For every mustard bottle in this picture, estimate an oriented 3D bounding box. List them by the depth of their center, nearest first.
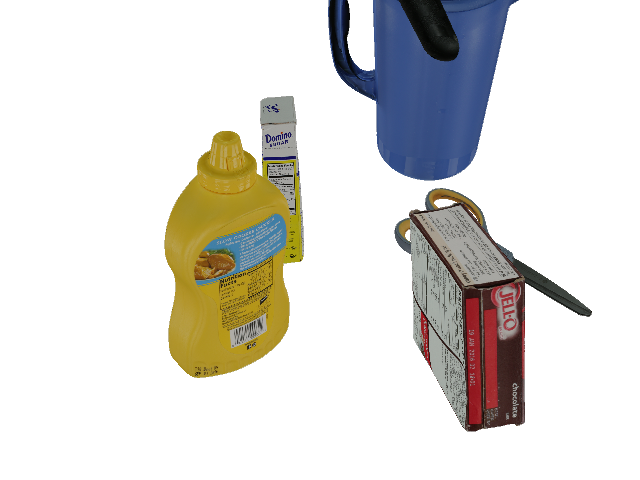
[{"bbox_3d":[-0.066,0.007,0.772,0.096,0.192,0.058,-23,45,-29],"label":"mustard bottle"}]

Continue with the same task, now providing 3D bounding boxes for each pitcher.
[{"bbox_3d":[0.102,-0.177,1.056,0.144,0.243,0.149,-35,58,-26],"label":"pitcher"}]

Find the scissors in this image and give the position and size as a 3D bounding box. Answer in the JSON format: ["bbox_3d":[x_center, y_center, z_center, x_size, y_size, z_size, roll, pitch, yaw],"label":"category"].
[{"bbox_3d":[0.142,0.019,0.956,0.096,0.016,0.202,-22,46,-17],"label":"scissors"}]

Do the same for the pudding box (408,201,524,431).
[{"bbox_3d":[0.082,0.040,0.606,0.039,0.090,0.113,-8,24,-9],"label":"pudding box"}]

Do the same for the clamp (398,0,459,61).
[{"bbox_3d":[0.040,-0.227,0.729,0.209,0.164,0.036,26,-23,-15],"label":"clamp"}]

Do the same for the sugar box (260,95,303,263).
[{"bbox_3d":[-0.046,-0.070,1.242,0.048,0.176,0.093,-5,26,-1],"label":"sugar box"}]
